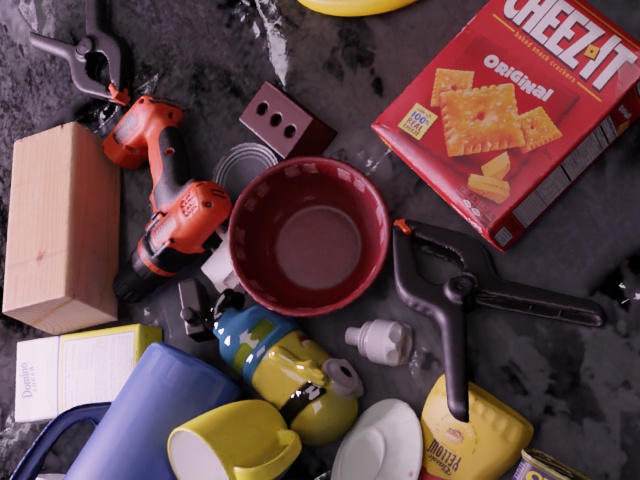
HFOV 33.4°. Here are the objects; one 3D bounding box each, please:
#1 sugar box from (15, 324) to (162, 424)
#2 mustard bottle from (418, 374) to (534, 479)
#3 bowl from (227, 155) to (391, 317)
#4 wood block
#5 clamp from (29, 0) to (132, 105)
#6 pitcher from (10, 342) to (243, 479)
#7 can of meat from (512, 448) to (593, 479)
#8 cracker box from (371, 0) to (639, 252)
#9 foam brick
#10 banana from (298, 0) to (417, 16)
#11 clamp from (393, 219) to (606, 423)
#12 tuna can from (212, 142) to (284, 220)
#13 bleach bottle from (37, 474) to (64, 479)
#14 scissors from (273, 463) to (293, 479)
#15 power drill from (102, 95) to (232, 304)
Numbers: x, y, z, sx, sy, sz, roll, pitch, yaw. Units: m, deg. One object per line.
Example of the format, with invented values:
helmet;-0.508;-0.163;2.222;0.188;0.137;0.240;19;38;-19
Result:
sugar box;-0.255;0.149;1.171;0.176;0.048;0.093;-10;74;30
mustard bottle;0.104;0.223;0.956;0.096;0.058;0.192;33;96;33
bowl;-0.007;0.001;1.051;0.162;0.055;0.162;-3;75;10
wood block;-0.282;-0.012;1.176;0.091;0.090;0.206;-14;64;23
clamp;-0.266;-0.234;1.263;0.172;0.039;0.120;46;107;23
pitcher;-0.187;0.222;1.047;0.145;0.149;0.242;15;72;47
can of meat;0.201;0.238;0.903;0.102;0.057;0.084;28;95;30
cracker box;0.179;-0.123;0.974;0.214;0.072;0.164;-46;62;6
foam brick;-0.033;-0.118;1.105;0.078;0.051;0.053;41;99;29
banana;0.037;-0.265;1.108;0.198;0.037;0.069;15;87;30
clamp;0.126;0.059;0.966;0.164;0.036;0.210;-38;56;-17
tuna can;-0.070;-0.057;1.122;0.086;0.033;0.086;-6;76;27
bleach bottle;-0.279;0.380;1.126;0.103;0.068;0.251;4;84;30
scissors;-0.100;0.260;1.001;0.096;0.201;0.016;-20;102;45
power drill;-0.179;-0.046;1.147;0.185;0.057;0.188;-42;55;30
